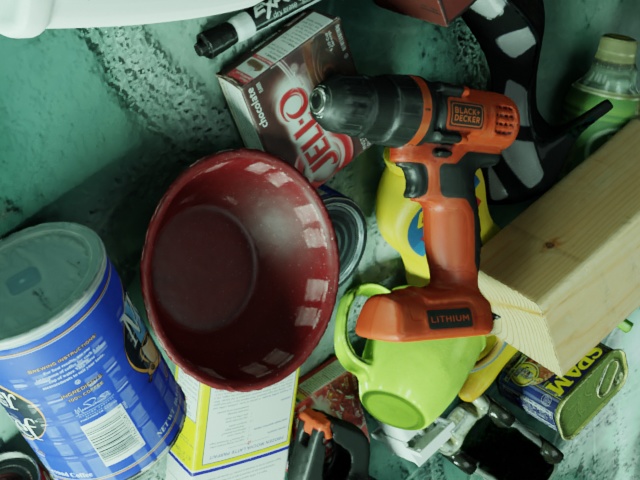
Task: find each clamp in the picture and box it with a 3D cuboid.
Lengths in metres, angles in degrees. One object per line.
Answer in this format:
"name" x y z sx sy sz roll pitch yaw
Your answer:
"clamp" 0.022 0.203 0.889 0.120 0.039 0.171 -32 130 -37

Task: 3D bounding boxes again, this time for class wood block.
"wood block" 0.231 0.002 0.883 0.206 0.091 0.090 -38 130 -15

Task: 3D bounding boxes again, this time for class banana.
"banana" 0.205 0.088 1.016 0.197 0.070 0.037 -21 149 -17

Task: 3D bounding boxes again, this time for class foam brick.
"foam brick" 0.073 -0.192 0.752 0.051 0.078 0.053 -45 135 -17

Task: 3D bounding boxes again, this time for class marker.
"marker" -0.034 -0.153 0.718 0.121 0.020 0.020 -34 129 -24

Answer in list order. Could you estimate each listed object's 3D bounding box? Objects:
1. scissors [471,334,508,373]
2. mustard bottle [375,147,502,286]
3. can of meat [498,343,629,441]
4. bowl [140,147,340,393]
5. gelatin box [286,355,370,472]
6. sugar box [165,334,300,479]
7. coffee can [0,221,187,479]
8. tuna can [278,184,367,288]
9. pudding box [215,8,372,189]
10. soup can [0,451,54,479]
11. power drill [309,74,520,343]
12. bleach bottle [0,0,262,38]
"scissors" 0.186 0.056 0.982 0.201 0.016 0.096 -25 104 -20
"mustard bottle" 0.095 -0.022 0.869 0.096 0.058 0.191 -39 131 -12
"can of meat" 0.239 0.135 1.056 0.102 0.084 0.057 -40 132 -19
"bowl" -0.064 0.020 0.724 0.161 0.055 0.162 0 90 -39
"gelatin box" 0.001 0.153 0.894 0.073 0.030 0.089 -30 127 -27
"sugar box" -0.067 0.138 0.816 0.093 0.048 0.176 -8 119 -37
"coffee can" -0.155 0.074 0.665 0.102 0.103 0.140 -38 131 -21
"tuna can" -0.005 0.001 0.810 0.085 0.034 0.086 -19 122 -34
"pudding box" -0.014 -0.092 0.752 0.090 0.039 0.113 -40 132 -19
"soup can" -0.190 0.198 0.720 0.068 0.069 0.102 -46 134 -15
"power drill" 0.068 -0.023 0.761 0.184 0.057 0.188 1 93 -36
"bleach bottle" -0.075 -0.174 0.642 0.250 0.068 0.103 -9 117 -41
